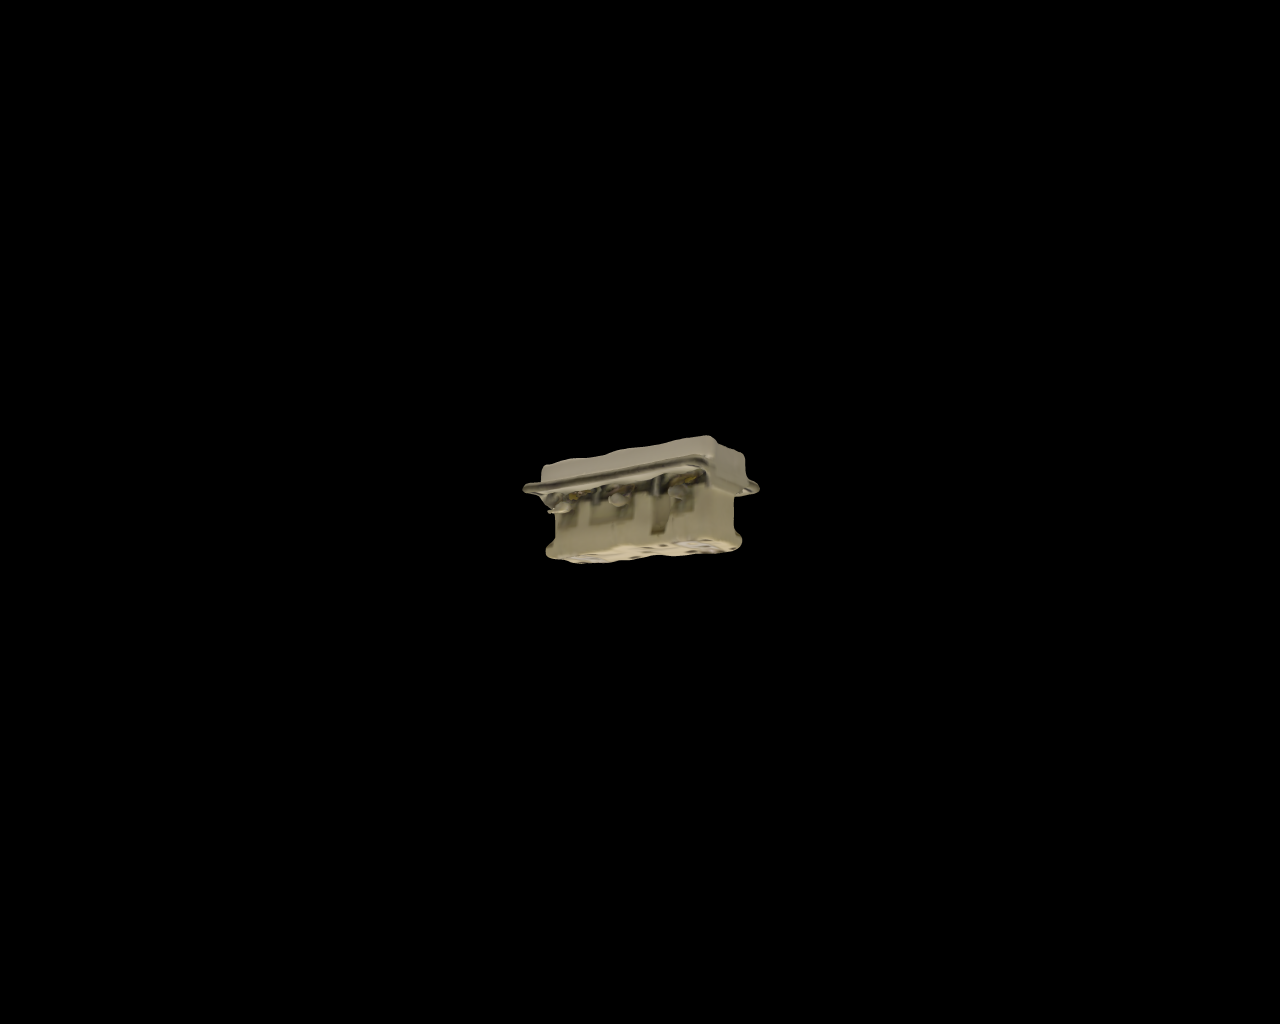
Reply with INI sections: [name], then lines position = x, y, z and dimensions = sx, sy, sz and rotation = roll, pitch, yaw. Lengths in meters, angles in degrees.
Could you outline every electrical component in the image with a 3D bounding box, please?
[electrical component]
position = 0.001, -0.003, 0.650
dimensions = 0.121, 0.063, 0.079
rotation = -7, -14, 30
